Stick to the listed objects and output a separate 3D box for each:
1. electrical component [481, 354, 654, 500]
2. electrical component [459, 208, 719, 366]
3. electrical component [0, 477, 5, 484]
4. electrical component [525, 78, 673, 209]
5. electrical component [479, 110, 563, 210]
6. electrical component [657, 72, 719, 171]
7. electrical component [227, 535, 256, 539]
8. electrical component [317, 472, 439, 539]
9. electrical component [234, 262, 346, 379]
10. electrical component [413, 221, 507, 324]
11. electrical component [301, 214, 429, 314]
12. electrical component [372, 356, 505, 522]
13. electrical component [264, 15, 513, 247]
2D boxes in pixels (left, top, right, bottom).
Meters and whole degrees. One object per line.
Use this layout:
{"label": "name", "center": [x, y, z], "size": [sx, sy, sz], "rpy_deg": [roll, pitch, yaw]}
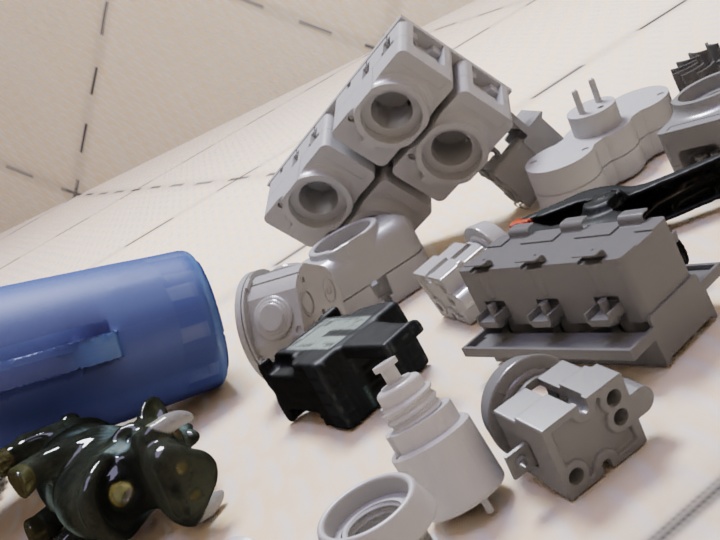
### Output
{"label": "electrical component", "center": [0.085, 0.064, 0.467], "size": [0.066, 0.048, 0.055], "rpy_deg": [-33, 23, -18]}
{"label": "electrical component", "center": [0.112, 0.011, 0.557], "size": [0.079, 0.063, 0.121], "rpy_deg": [-37, 17, -30]}
{"label": "electrical component", "center": [-0.297, 0.159, 0.852], "size": [0.035, 0.035, 0.061], "rpy_deg": [-35, 19, -23]}
{"label": "electrical component", "center": [0.176, -0.104, 0.794], "size": [0.138, 0.073, 0.052], "rpy_deg": [-35, 23, -25]}
{"label": "electrical component", "center": [0.130, -0.086, 0.839], "size": [0.063, 0.081, 0.042], "rpy_deg": [-51, 16, 0]}
{"label": "electrical component", "center": [0.238, -0.095, 0.697], "size": [0.050, 0.055, 0.089], "rpy_deg": [-11, 23, 48]}
{"label": "electrical component", "center": [-0.050, 0.147, 0.429], "size": [0.079, 0.044, 0.077], "rpy_deg": [-14, 20, 43]}
{"label": "electrical component", "center": [0.014, 0.112, 0.410], "size": [0.048, 0.055, 0.066], "rpy_deg": [-30, 15, -4]}
{"label": "electrical component", "center": [-0.046, 0.035, 0.732], "size": [0.051, 0.080, 0.080], "rpy_deg": [-16, 18, 23]}
{"label": "electrical component", "center": [0.073, 0.001, 0.697], "size": [0.055, 0.048, 0.066], "rpy_deg": [-40, 17, -13]}
{"label": "electrical component", "center": [0.000, 0.000, 0.801], "size": [0.095, 0.059, 0.054], "rpy_deg": [-33, 15, -17]}
{"label": "electrical component", "center": [0.031, 0.074, 0.475], "size": [0.040, 0.078, 0.040], "rpy_deg": [-32, 1, 1]}
{"label": "electrical component", "center": [0.019, -0.086, 0.832], "size": [0.186, 0.105, 0.060], "rpy_deg": [-47, 23, 32]}
